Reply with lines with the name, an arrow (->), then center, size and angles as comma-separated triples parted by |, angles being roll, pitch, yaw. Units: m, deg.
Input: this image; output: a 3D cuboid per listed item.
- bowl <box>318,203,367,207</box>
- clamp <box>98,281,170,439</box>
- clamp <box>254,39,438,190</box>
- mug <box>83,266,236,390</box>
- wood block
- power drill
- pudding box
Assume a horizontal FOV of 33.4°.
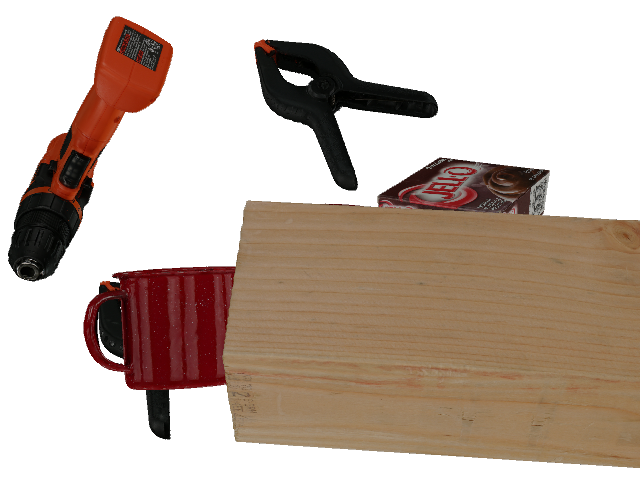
bowl -> 0.011, 0.007, 1.111 | 0.162, 0.055, 0.162 | 0, 16, 0
clamp -> -0.136, 0.094, 1.017 | 0.164, 0.036, 0.210 | -21, 41, -32
clamp -> 0.015, -0.128, 0.937 | 0.120, 0.171, 0.039 | -32, -24, -24
mug -> -0.109, 0.062, 0.747 | 0.117, 0.081, 0.093 | -1, -5, -34
wood block -> 0.063, 0.046, 0.516 | 0.206, 0.091, 0.090 | 3, -36, 3
power drill -> -0.192, -0.076, 0.869 | 0.057, 0.188, 0.184 | 27, 32, -20
pudding box -> 0.104, -0.026, 0.766 | 0.090, 0.039, 0.113 | 10, 21, 27
